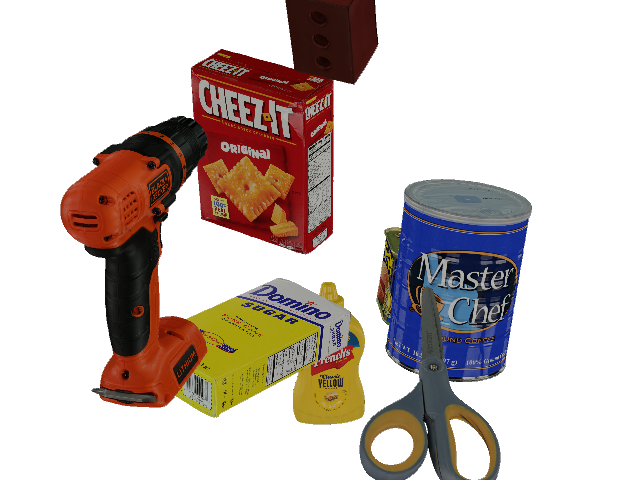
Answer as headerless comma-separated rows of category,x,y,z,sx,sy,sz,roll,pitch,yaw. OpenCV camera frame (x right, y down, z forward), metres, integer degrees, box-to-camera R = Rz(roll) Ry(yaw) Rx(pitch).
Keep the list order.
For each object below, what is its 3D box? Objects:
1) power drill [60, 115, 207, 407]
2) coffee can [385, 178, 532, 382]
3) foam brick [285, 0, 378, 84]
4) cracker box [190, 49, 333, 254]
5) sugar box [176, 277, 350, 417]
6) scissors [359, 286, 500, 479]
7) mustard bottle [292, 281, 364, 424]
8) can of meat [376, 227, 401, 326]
power drill,-0.125,0.013,0.791,0.057,0.188,0.184,4,24,18
coffee can,0.112,0.031,0.878,0.103,0.140,0.103,5,19,-2
foam brick,0.010,-0.166,0.802,0.053,0.051,0.078,15,-35,18
cracker box,-0.070,-0.104,1.284,0.164,0.214,0.072,20,39,26
sugar box,-0.063,0.090,0.955,0.093,0.048,0.175,25,34,34
scissors,0.059,0.097,0.720,0.096,0.016,0.202,-7,35,-10
mustard bottle,0.011,0.147,1.417,0.096,0.192,0.058,-2,17,-5
can of meat,0.094,0.041,1.149,0.057,0.084,0.102,6,17,-5
